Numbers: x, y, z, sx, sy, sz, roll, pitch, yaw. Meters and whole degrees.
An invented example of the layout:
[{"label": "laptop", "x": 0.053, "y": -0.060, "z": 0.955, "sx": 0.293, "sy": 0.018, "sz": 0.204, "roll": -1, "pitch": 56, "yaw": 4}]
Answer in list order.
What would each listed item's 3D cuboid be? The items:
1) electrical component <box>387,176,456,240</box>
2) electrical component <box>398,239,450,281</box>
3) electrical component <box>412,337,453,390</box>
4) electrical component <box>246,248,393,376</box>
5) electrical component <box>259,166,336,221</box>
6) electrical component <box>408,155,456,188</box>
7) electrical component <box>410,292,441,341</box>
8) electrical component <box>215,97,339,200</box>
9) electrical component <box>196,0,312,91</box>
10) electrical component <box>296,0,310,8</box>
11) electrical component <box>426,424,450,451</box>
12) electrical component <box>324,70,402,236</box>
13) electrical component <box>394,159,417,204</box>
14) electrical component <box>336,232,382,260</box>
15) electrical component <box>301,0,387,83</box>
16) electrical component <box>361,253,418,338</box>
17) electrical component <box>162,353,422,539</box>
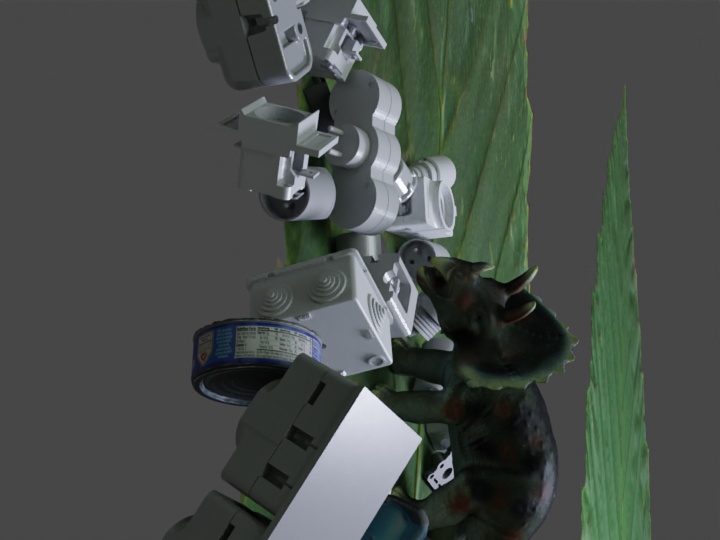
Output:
[{"label": "electrical component", "x": 0.064, "y": -0.063, "z": 1.111, "sx": 0.089, "sy": 0.056, "sz": 0.050, "roll": 18, "pitch": 68, "yaw": -67}, {"label": "electrical component", "x": 0.073, "y": -0.008, "z": 1.137, "sx": 0.081, "sy": 0.043, "sz": 0.043, "roll": 10, "pitch": 75, "yaw": -68}, {"label": "electrical component", "x": 0.078, "y": 0.109, "z": 1.126, "sx": 0.065, "sy": 0.044, "sz": 0.044, "roll": -68, "pitch": 145, "yaw": -41}, {"label": "electrical component", "x": -0.028, "y": 0.039, "z": 0.800, "sx": 0.099, "sy": 0.100, "sz": 0.048, "roll": 62, "pitch": 18, "yaw": -44}, {"label": "electrical component", "x": -0.044, "y": -0.061, "z": 0.858, "sx": 0.081, "sy": 0.043, "sz": 0.043, "roll": -10, "pitch": 94, "yaw": -69}, {"label": "electrical component", "x": 0.070, "y": -0.102, "z": 1.162, "sx": 0.078, "sy": 0.040, "sz": 0.040, "roll": -14, "pitch": 98, "yaw": -50}, {"label": "electrical component", "x": 0.078, "y": 0.038, "z": 1.108, "sx": 0.043, "sy": 0.081, "sz": 0.043, "roll": 47, "pitch": 1, "yaw": -1}, {"label": "electrical component", "x": -0.062, "y": -0.088, "z": 0.788, "sx": 0.042, "sy": 0.081, "sz": 0.063, "roll": -47, "pitch": 150, "yaw": -62}, {"label": "electrical component", "x": -0.079, "y": -0.181, "z": 0.779, "sx": 0.053, "sy": 0.059, "sz": 0.095, "roll": -56, "pitch": 135, "yaw": -58}, {"label": "electrical component", "x": -0.066, "y": -0.224, "z": 0.847, "sx": 0.062, "sy": 0.048, "sz": 0.048, "roll": -48, "pitch": 129, "yaw": -53}, {"label": "electrical component", "x": 0.106, "y": 0.159, "z": 1.167, "sx": 0.080, "sy": 0.051, "sz": 0.080, "roll": -6, "pitch": 90, "yaw": -68}, {"label": "electrical component", "x": -0.006, "y": -0.102, "z": 0.910, "sx": 0.074, "sy": 0.052, "sz": 0.138, "roll": 13, "pitch": 76, "yaw": -56}, {"label": "electrical component", "x": 0.023, "y": -0.095, "z": 1.036, "sx": 0.062, "sy": 0.048, "sz": 0.048, "roll": 51, "pitch": 39, "yaw": -43}, {"label": "electrical component", "x": 0.000, "y": 0.000, "z": 0.957, "sx": 0.040, "sy": 0.040, "sz": 0.078, "roll": 12, "pitch": 73, "yaw": -67}, {"label": "electrical component", "x": -0.025, "y": -0.196, "z": 0.909, "sx": 0.063, "sy": 0.081, "sz": 0.042, "roll": -65, "pitch": 149, "yaw": -13}, {"label": "electrical component", "x": -0.003, "y": 0.026, "z": 0.875, "sx": 0.055, "sy": 0.089, "sz": 0.050, "roll": 61, "pitch": 31, "yaw": -45}, {"label": "electrical component", "x": -0.051, "y": 0.155, "z": 0.665, "sx": 0.186, "sy": 0.060, "sz": 0.105, "roll": -57, "pitch": 148, "yaw": -10}]
